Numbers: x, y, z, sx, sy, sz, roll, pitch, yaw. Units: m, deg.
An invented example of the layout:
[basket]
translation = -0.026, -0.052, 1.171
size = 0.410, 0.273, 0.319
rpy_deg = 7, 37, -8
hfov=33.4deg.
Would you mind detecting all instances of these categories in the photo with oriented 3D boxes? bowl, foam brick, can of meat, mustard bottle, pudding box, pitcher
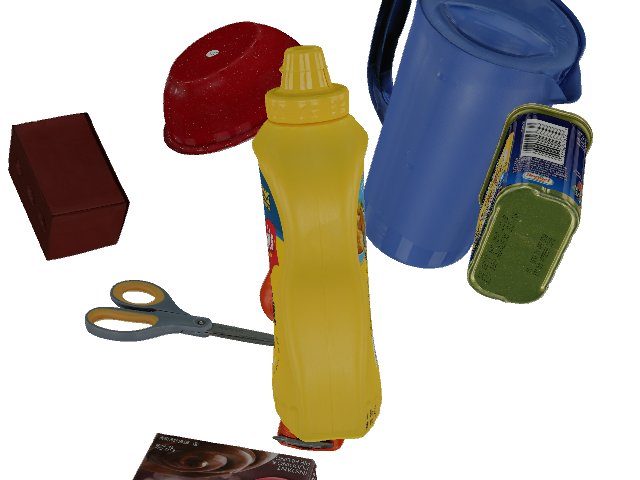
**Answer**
[bowl]
translation = -0.083, -0.148, 0.961
size = 0.162, 0.055, 0.162
rpy_deg = -20, 35, 15
[foam brick]
translation = -0.166, -0.035, 0.699
size = 0.051, 0.078, 0.053
rpy_deg = -16, -27, -29
[can of meat]
translation = 0.133, -0.021, 0.682
size = 0.057, 0.102, 0.084
rpy_deg = 17, 44, 4
[mustard bottle]
translation = -0.002, -0.002, 0.542
size = 0.058, 0.192, 0.096
rpy_deg = -4, 19, 0
[pudding box]
translation = -0.066, 0.172, 0.675
size = 0.113, 0.039, 0.090
rpy_deg = 6, 30, 11
[pitcher]
translation = 0.105, -0.099, 0.888
size = 0.145, 0.149, 0.243
rpy_deg = 11, -45, -9

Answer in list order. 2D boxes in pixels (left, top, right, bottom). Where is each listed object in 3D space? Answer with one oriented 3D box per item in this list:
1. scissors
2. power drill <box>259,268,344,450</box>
[scissors]
translation = -0.121, 0.071, 1.018
size = 0.201, 0.016, 0.096
rpy_deg = 2, 33, -6
[power drill]
translation = -0.002, 0.062, 0.878
size = 0.057, 0.188, 0.184
rpy_deg = 4, 30, 15
